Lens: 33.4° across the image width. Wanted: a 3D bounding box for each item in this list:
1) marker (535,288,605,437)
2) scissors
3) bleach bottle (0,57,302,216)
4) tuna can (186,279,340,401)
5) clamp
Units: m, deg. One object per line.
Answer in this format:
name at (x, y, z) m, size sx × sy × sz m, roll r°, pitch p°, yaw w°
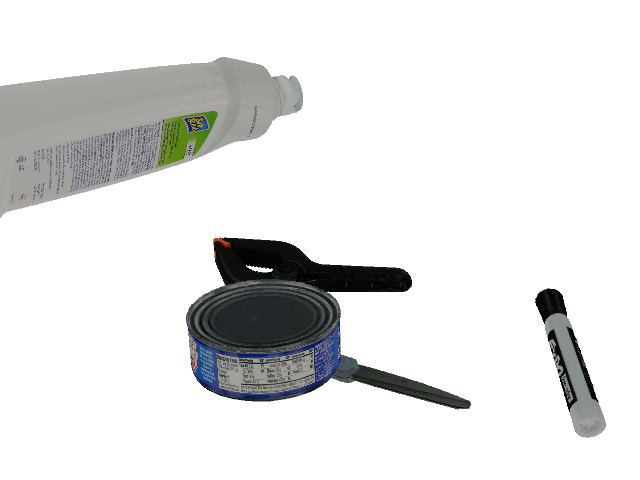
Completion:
marker at (0.158, 0.074, 0.683) m, size 0.020 × 0.020 × 0.121 m, roll 0°, pitch 39°, yaw -3°
scissors at (-0.001, 0.098, 0.772) m, size 0.202 × 0.016 × 0.096 m, roll 24°, pitch 37°, yaw 35°
bleach bottle at (-0.134, -0.084, 0.792) m, size 0.250 × 0.068 × 0.103 m, roll -13°, pitch -25°, yaw -23°
tuna can at (-0.031, 0.055, 0.596) m, size 0.086 × 0.034 × 0.086 m, roll -2°, pitch 23°, yaw 1°
clamp at (-0.034, 0.048, 1.088) m, size 0.210 × 0.036 × 0.164 m, roll 19°, pitch 37°, yaw 26°
